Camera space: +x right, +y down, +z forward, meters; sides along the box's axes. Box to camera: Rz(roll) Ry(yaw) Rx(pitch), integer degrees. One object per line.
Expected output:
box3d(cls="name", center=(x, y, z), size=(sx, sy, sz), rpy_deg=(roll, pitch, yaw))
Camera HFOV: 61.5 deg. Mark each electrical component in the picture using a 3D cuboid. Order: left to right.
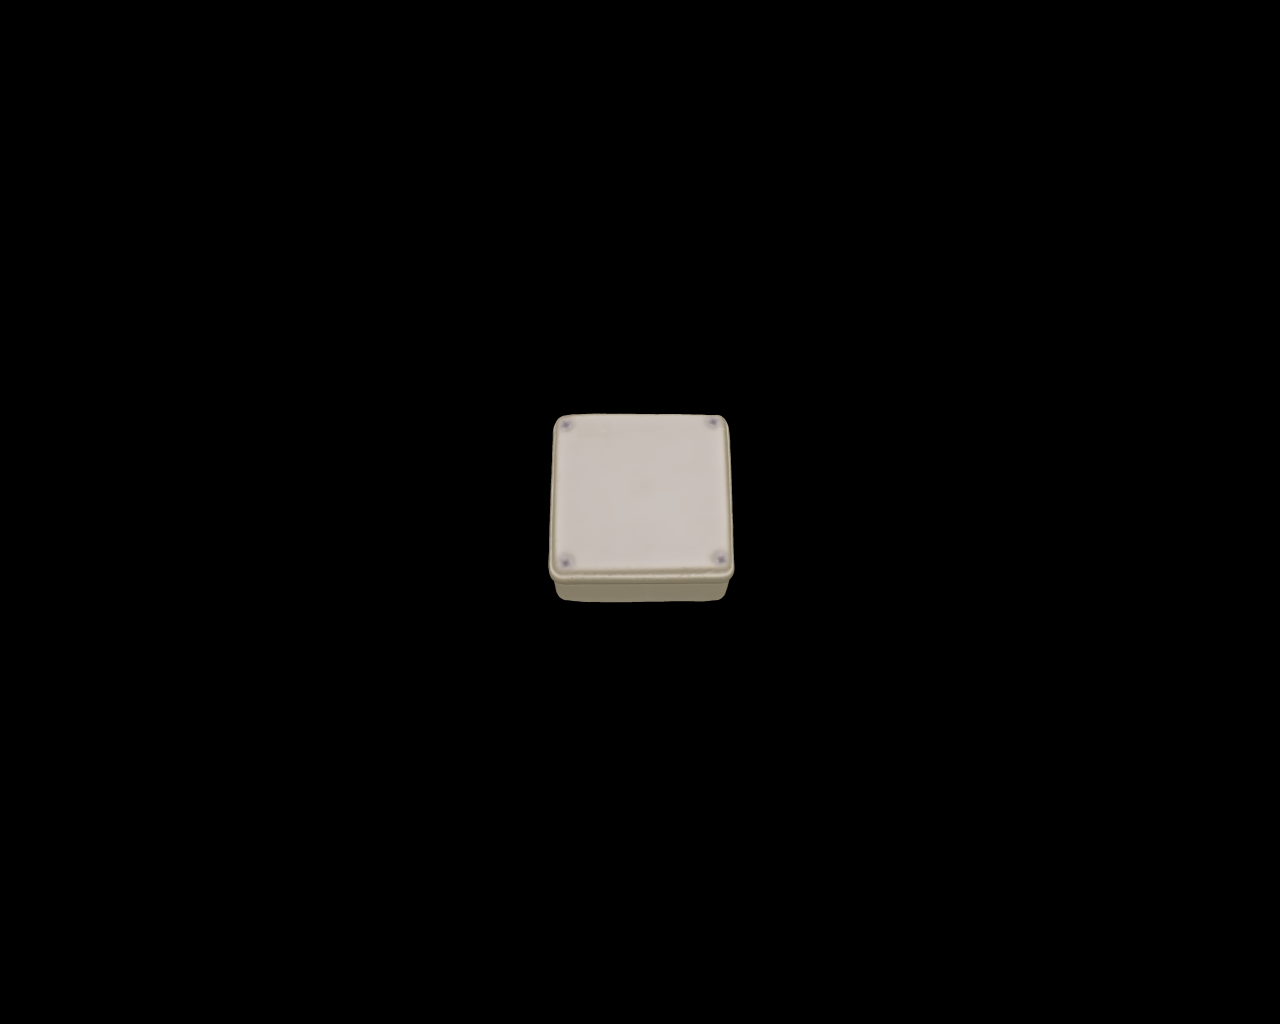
box3d(cls="electrical component", center=(0.001, -0.003, 0.650), size=(0.109, 0.109, 0.056), rpy_deg=(0, -24, 0))
